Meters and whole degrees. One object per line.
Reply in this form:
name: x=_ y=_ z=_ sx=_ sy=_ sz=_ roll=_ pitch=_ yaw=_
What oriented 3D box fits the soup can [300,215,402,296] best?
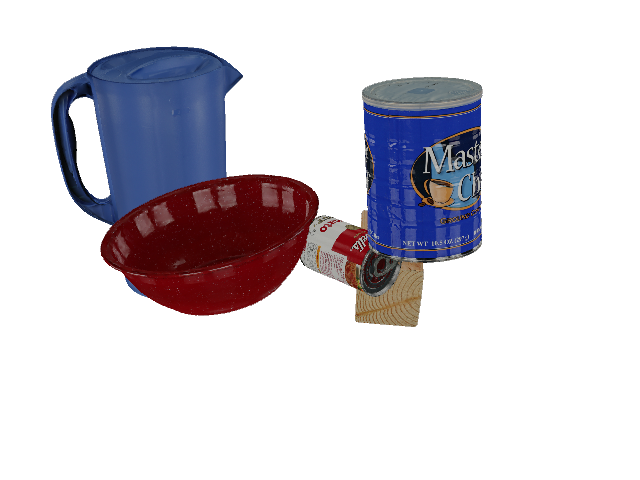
soup can: x=0.033 y=0.016 z=1.217 sx=0.102 sy=0.068 sz=0.068 roll=22 pitch=15 yaw=41

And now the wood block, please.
wood block: x=0.101 y=0.037 z=1.576 sx=0.091 sy=0.090 sz=0.206 roll=4 pitch=25 yaw=1

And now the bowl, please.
bowl: x=-0.075 y=0.008 z=0.783 sx=0.162 sy=0.055 sz=0.162 roll=-10 pitch=25 yaw=5

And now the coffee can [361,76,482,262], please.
coffee can: x=0.090 y=-0.064 z=0.933 sx=0.103 sy=0.140 sz=0.103 roll=-3 pitch=20 yaw=1

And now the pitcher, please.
pitcher: x=-0.165 y=-0.065 z=1.075 sx=0.149 sy=0.243 sz=0.144 roll=11 pitch=27 yaw=26
